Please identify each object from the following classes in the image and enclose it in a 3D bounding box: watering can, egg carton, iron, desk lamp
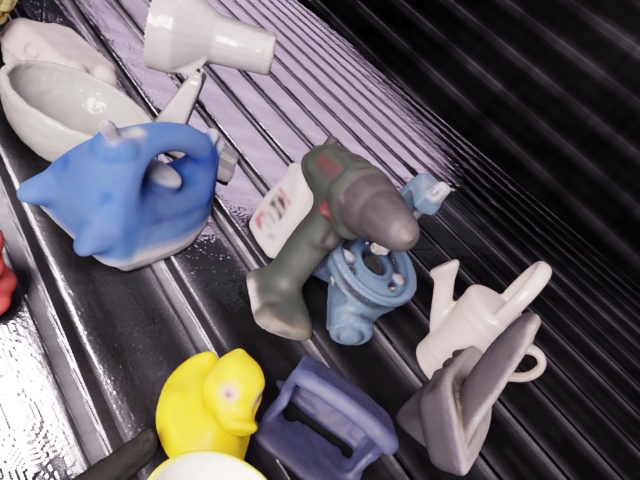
[{"bbox_3d":[0.208,0.097,0.713,0.173,0.194,0.101,31,24,-8],"label":"watering can"},{"bbox_3d":[-0.346,-0.233,0.760,0.150,0.069,0.107,40,25,12],"label":"egg carton"},{"bbox_3d":[-0.166,-0.069,0.601,0.118,0.141,0.259,40,24,11],"label":"iron"},{"bbox_3d":[-0.166,-0.226,0.802,0.204,0.213,0.118,27,25,-16],"label":"desk lamp"}]

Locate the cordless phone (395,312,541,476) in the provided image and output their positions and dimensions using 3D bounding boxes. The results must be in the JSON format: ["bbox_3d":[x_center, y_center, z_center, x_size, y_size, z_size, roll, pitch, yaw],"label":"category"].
[{"bbox_3d":[0.179,0.143,0.602,0.094,0.185,0.148,41,25,14],"label":"cordless phone"}]

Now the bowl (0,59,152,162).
[{"bbox_3d":[-0.278,-0.128,0.648,0.168,0.074,0.167,28,25,-14],"label":"bowl"}]

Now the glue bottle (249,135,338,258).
[{"bbox_3d":[-0.027,-0.061,0.727,0.037,0.173,0.078,7,36,-46],"label":"glue bottle"}]

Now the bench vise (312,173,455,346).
[{"bbox_3d":[0.060,-0.011,0.689,0.122,0.219,0.207,16,30,-36],"label":"bench vise"}]

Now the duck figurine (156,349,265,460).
[{"bbox_3d":[-0.075,0.120,0.439,0.078,0.086,0.104,18,29,-33],"label":"duck figurine"}]

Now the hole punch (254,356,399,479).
[{"bbox_3d":[0.012,0.147,0.496,0.108,0.091,0.101,36,24,4],"label":"hole punch"}]

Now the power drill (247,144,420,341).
[{"bbox_3d":[0.006,0.002,0.610,0.076,0.208,0.229,21,28,-28],"label":"power drill"}]

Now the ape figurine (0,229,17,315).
[{"bbox_3d":[-0.245,0.023,0.391,0.078,0.092,0.076,5,37,-48],"label":"ape figurine"}]
